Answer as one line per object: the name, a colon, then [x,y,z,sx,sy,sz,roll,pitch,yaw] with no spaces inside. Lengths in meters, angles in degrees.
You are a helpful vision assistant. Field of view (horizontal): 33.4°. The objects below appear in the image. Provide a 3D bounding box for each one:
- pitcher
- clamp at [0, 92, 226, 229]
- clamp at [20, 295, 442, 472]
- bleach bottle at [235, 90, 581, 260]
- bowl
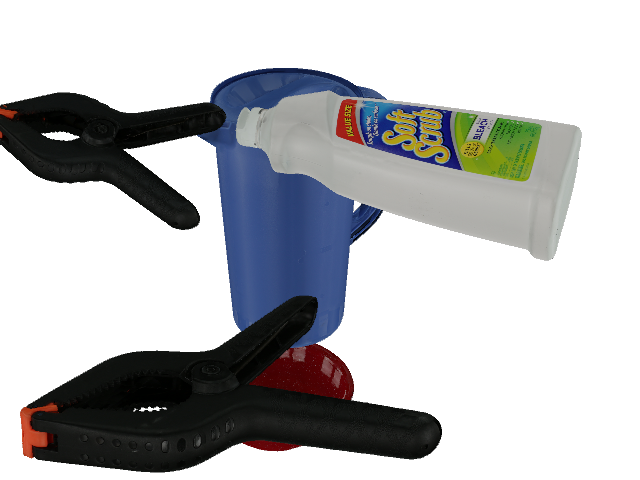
pitcher: [-0.020,-0.028,0.979,0.149,0.243,0.144,11,33,17]
clamp: [-0.153,-0.077,0.791,0.171,0.039,0.120,20,44,1]
clamp: [-0.059,0.081,0.592,0.209,0.036,0.165,-5,24,-18]
bleach bottle: [0.055,-0.058,0.779,0.251,0.068,0.102,12,46,16]
bowl: [-0.047,0.166,1.101,0.162,0.055,0.162,2,31,-1]
